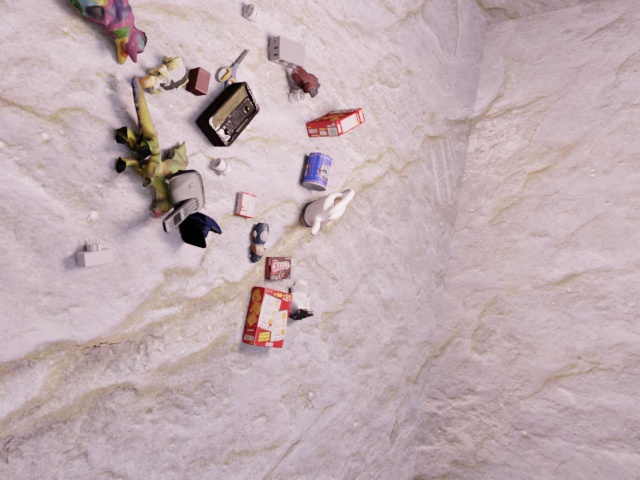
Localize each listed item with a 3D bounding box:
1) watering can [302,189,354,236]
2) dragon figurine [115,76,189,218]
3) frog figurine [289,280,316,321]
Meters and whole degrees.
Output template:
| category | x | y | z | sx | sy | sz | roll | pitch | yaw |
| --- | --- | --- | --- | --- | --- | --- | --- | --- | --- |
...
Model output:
| category | x | y | z | sx | sy | sz | roll | pitch | yaw |
| --- | --- | --- | --- | --- | --- | --- | --- | --- | --- |
| watering can | 0.006 | -0.106 | 2.109 | 0.103 | 0.222 | 0.354 | 56 | 49 | -13 |
| dragon figurine | -0.495 | -0.273 | 1.583 | 0.243 | 0.122 | 0.410 | 1 | 93 | -69 |
| frog figurine | -0.093 | 0.242 | 2.106 | 0.137 | 0.121 | 0.163 | 13 | 46 | -43 |
